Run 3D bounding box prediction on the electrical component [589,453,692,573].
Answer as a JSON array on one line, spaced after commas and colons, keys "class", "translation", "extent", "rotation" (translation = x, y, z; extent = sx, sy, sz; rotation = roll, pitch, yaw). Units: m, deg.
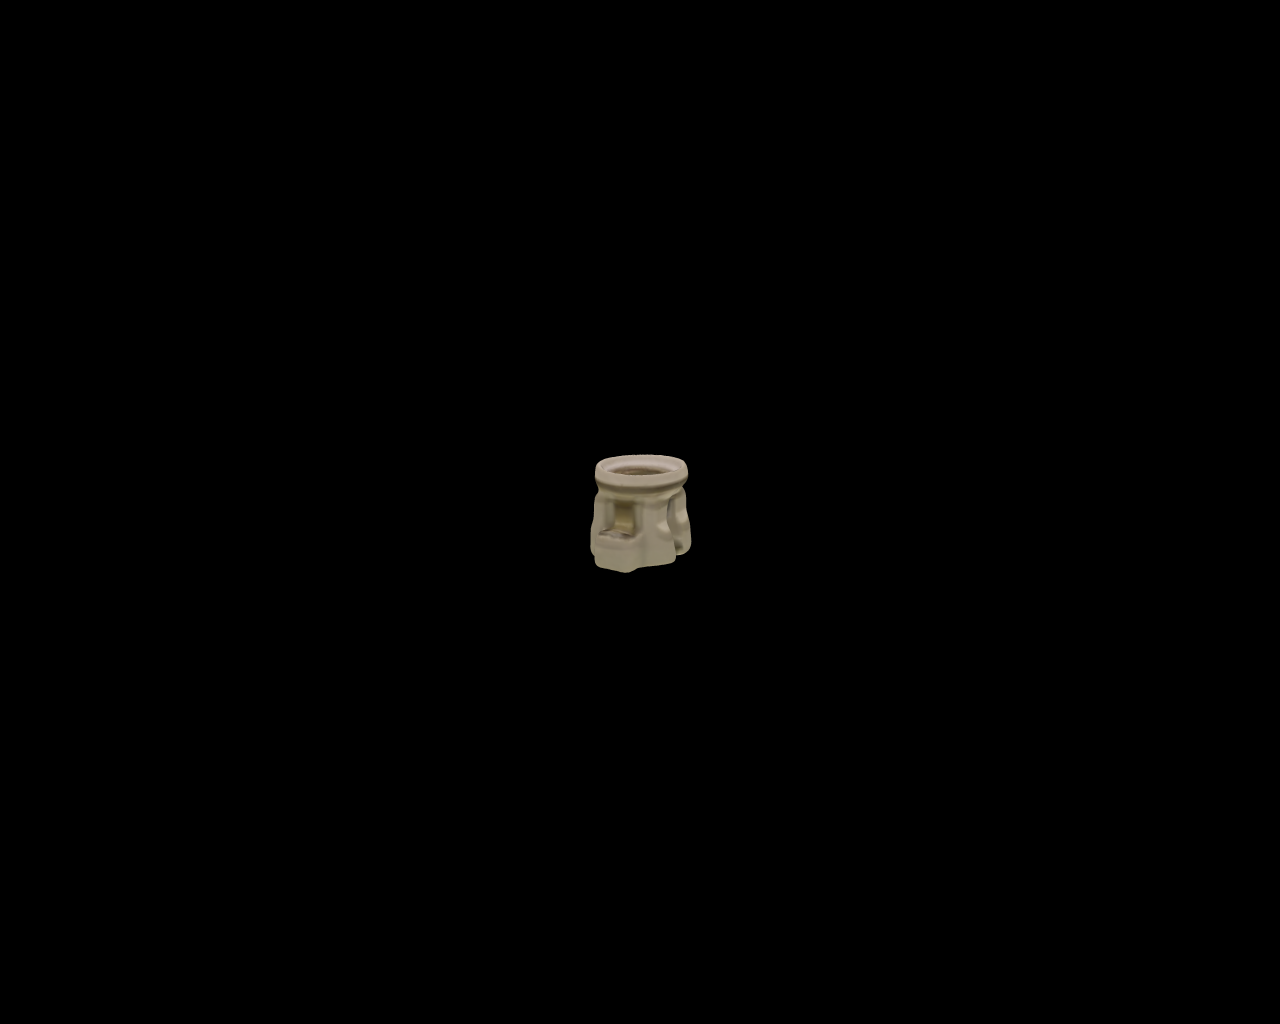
[{"class": "electrical component", "translation": [0.001, -0.003, 0.650], "extent": [0.058, 0.056, 0.078], "rotation": [8, 18, 27]}]
